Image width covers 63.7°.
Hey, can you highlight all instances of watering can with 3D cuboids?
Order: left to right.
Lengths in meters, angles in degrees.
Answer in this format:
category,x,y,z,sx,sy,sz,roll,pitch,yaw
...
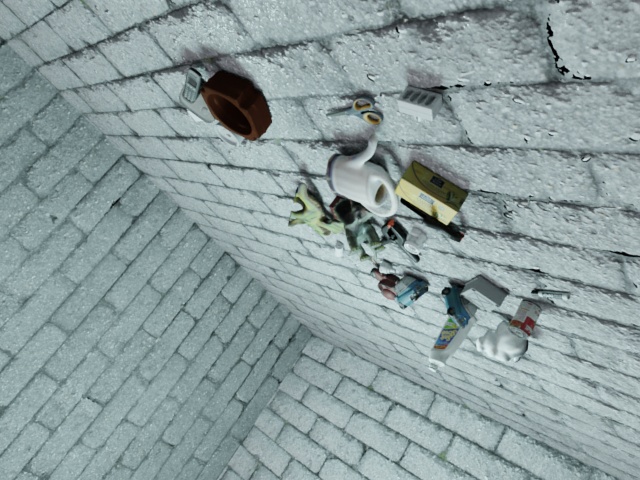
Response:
category,x,y,z,sx,sy,sz,roll,pitch,yaw
watering can,0.114,-0.191,1.453,0.226,0.105,0.340,23,154,32

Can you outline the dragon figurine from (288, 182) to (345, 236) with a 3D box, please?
category,x,y,z,sx,sy,sz,roll,pitch,yaw
dragon figurine,0.006,-0.097,1.933,0.242,0.124,0.405,19,164,-4

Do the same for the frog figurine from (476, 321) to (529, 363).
category,x,y,z,sx,sy,sz,roll,pitch,yaw
frog figurine,0.623,0.345,1.767,0.159,0.139,0.121,14,168,-11
